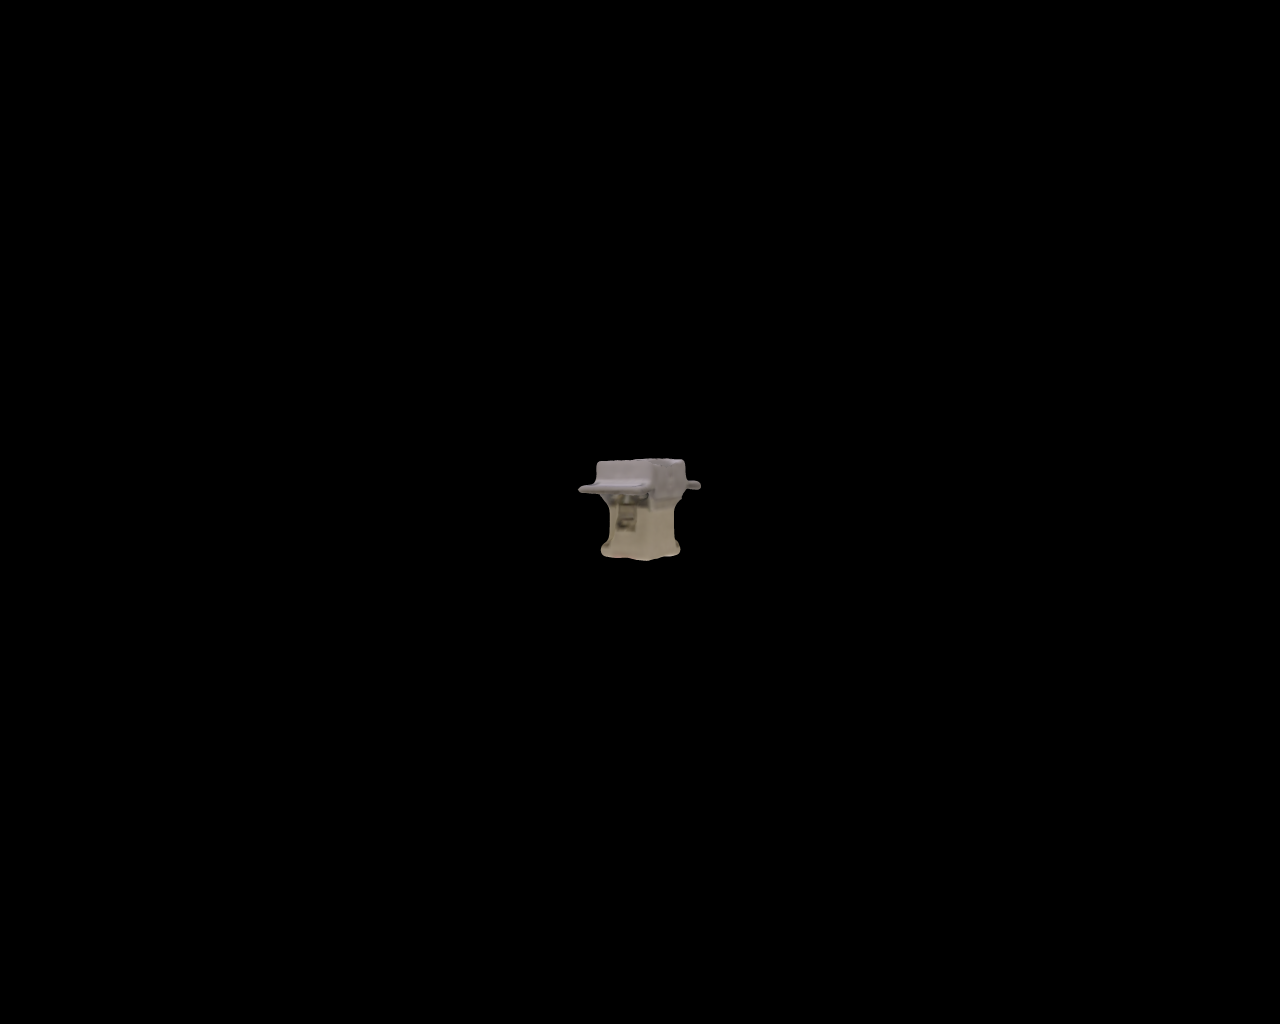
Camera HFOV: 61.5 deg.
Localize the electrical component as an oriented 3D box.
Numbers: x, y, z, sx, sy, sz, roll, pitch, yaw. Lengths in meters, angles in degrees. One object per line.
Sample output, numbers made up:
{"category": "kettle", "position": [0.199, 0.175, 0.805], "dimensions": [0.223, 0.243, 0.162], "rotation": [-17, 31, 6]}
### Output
{"category": "electrical component", "position": [0.001, -0.003, 0.650], "dimensions": [0.042, 0.063, 0.081], "rotation": [3, 6, 32]}
